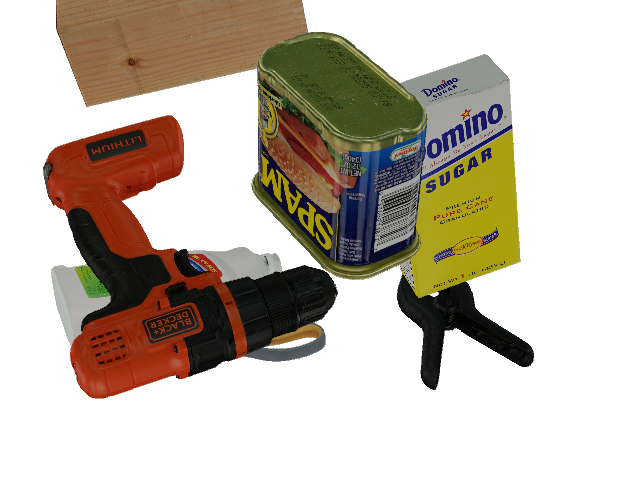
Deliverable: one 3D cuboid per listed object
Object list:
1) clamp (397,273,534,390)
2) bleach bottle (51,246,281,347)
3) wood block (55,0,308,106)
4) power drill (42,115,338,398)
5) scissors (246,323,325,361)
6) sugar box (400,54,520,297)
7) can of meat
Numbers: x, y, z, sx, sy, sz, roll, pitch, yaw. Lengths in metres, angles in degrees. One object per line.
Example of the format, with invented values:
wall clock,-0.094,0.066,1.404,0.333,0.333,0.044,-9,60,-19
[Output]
clamp,0.138,0.076,1.079,0.120,0.171,0.039,0,-45,-19
bleach bottle,-0.169,0.050,1.208,0.250,0.068,0.103,-13,36,-19
wood block,-0.120,-0.199,0.944,0.206,0.090,0.091,-13,-43,-1
power drill,-0.101,0.003,0.743,0.184,0.188,0.057,-17,-29,-17
scissors,-0.097,0.089,0.975,0.201,0.016,0.096,-4,29,-5
sugar box,0.099,-0.044,0.807,0.093,0.176,0.048,-20,43,-8
can of meat,0.008,-0.045,0.539,0.057,0.084,0.102,-22,47,-25
